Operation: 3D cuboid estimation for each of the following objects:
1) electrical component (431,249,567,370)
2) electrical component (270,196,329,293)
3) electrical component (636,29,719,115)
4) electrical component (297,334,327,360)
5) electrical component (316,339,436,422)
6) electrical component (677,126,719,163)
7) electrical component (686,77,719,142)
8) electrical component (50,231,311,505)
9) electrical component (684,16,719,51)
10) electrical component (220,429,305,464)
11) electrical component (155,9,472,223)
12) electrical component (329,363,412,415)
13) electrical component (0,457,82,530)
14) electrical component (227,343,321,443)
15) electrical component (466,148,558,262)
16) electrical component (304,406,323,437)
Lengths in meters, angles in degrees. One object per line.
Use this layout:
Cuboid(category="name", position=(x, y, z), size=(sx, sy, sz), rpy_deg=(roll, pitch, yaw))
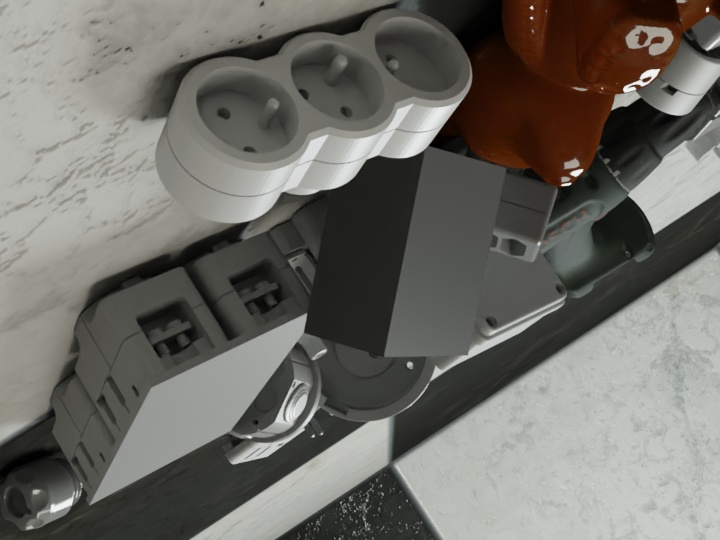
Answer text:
Cuboid(category="electrical component", position=(0.074, 0.001, 0.751), size=(0.109, 0.108, 0.056), rpy_deg=(-19, 163, -47))
Cuboid(category="electrical component", position=(-0.010, -0.008, 0.631), size=(0.078, 0.057, 0.058), rpy_deg=(-25, 164, -33))
Cuboid(category="electrical component", position=(0.212, -0.138, 0.711), size=(0.055, 0.055, 0.047), rpy_deg=(-23, 159, -38))
Cuboid(category="electrical component", position=(-0.042, 0.028, 0.674), size=(0.035, 0.061, 0.035), rpy_deg=(-32, 166, -9))
Cuboid(category="electrical component", position=(0.007, 0.055, 0.798), size=(0.108, 0.108, 0.060), rpy_deg=(-36, 173, 7))
Cuboid(category="electrical component", position=(0.294, -0.118, 0.922), size=(0.047, 0.076, 0.066), rpy_deg=(-39, 166, 21))
Cuboid(category="electrical component", position=(0.275, -0.148, 0.821), size=(0.059, 0.053, 0.095), rpy_deg=(-29, 166, -18))
Cuboid(category="electrical component", position=(-0.109, 0.057, 0.619), size=(0.105, 0.060, 0.186), rpy_deg=(-25, 164, -33))
Cuboid(category="electrical component", position=(0.234, -0.172, 0.670), size=(0.081, 0.042, 0.064), rpy_deg=(-23, 164, -39))
Cuboid(category="electrical component", position=(-0.088, 0.132, 0.951), size=(0.056, 0.050, 0.089), rpy_deg=(-37, 166, 11))
Cuboid(category="electrical component", position=(-0.022, -0.056, 0.446), size=(0.138, 0.052, 0.073), rpy_deg=(-25, 164, -34))
Cuboid(category="electrical component", position=(0.020, 0.075, 0.995), size=(0.109, 0.056, 0.109), rpy_deg=(-41, 165, 28))
Cuboid(category="electrical component", position=(-0.211, 0.148, 0.733), size=(0.043, 0.043, 0.062), rpy_deg=(-42, 167, 29))
Cuboid(category="electrical component", position=(-0.071, 0.079, 0.745), size=(0.080, 0.080, 0.051), rpy_deg=(-36, 161, 7))
Cuboid(category="electrical component", position=(0.080, -0.056, 0.661), size=(0.047, 0.083, 0.075), rpy_deg=(75, 34, -76))
Cuboid(category="electrical component", position=(-0.055, 0.102, 0.866), size=(0.047, 0.076, 0.066), rpy_deg=(-38, 166, 14))
